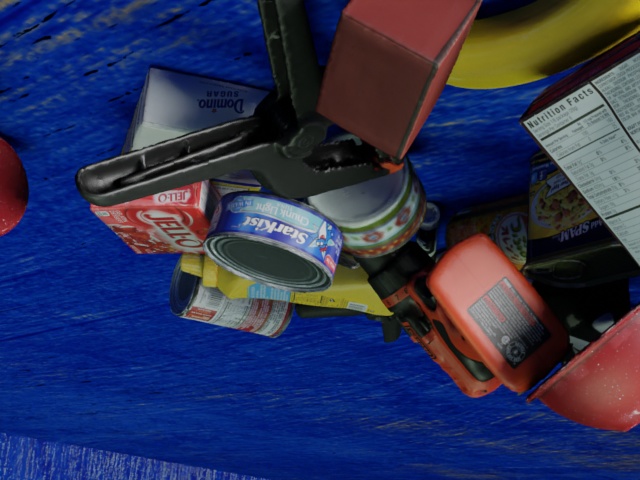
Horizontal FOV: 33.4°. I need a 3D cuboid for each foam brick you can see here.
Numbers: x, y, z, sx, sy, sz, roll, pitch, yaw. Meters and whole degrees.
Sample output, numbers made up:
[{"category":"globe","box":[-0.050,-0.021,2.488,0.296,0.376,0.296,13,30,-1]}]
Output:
[{"category":"foam brick","box":[0.037,-0.089,0.517,0.051,0.053,0.078,29,149,6]}]

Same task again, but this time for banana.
[{"category":"banana","box":[0.111,-0.108,0.506,0.069,0.037,0.198,19,158,-37]}]

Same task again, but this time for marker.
[{"category":"marker","box":[0.087,-0.002,0.873,0.020,0.020,0.121,3,162,6]}]

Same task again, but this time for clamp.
[{"category":"clamp","box":[-0.026,-0.061,0.599,0.165,0.036,0.209,-43,150,16]},{"category":"clamp","box":[0.066,0.066,1.056,0.120,0.039,0.172,16,159,-31]}]

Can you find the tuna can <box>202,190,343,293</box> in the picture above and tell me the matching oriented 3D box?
[{"category":"tuna can","box":[-0.029,0.002,0.679,0.086,0.033,0.086,15,160,5]}]

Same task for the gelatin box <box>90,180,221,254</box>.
[{"category":"gelatin box","box":[-0.102,-0.017,0.711,0.073,0.030,0.089,0,160,12]}]

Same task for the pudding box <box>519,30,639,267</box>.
[{"category":"pudding box","box":[0.161,-0.039,0.496,0.113,0.039,0.090,51,149,-6]}]

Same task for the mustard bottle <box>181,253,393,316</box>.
[{"category":"mustard bottle","box":[-0.026,0.028,0.933,0.191,0.058,0.096,6,167,-2]}]

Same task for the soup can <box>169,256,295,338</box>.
[{"category":"soup can","box":[-0.082,0.049,1.001,0.102,0.068,0.069,15,160,-27]}]

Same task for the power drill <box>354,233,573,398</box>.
[{"category":"power drill","box":[0.090,0.039,0.765,0.184,0.057,0.188,49,172,-4]}]

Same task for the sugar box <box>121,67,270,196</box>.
[{"category":"sugar box","box":[-0.086,-0.054,0.722,0.093,0.048,0.176,10,158,-15]}]

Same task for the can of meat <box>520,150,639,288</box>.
[{"category":"can of meat","box":[0.178,-0.021,0.680,0.057,0.084,0.102,16,159,-32]}]

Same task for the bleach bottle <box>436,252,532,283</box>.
[{"category":"bleach bottle","box":[0.208,0.065,0.981,0.250,0.068,0.103,13,159,-30]}]

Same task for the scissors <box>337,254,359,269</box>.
[{"category":"scissors","box":[-0.005,0.001,0.806,0.096,0.016,0.202,6,-172,-41]}]

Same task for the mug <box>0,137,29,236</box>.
[{"category":"mug","box":[-0.266,-0.023,0.761,0.082,0.117,0.093,-15,147,37]}]

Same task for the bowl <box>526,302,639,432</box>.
[{"category":"bowl","box":[0.209,0.071,0.671,0.162,0.055,0.162,-36,164,-12]}]
